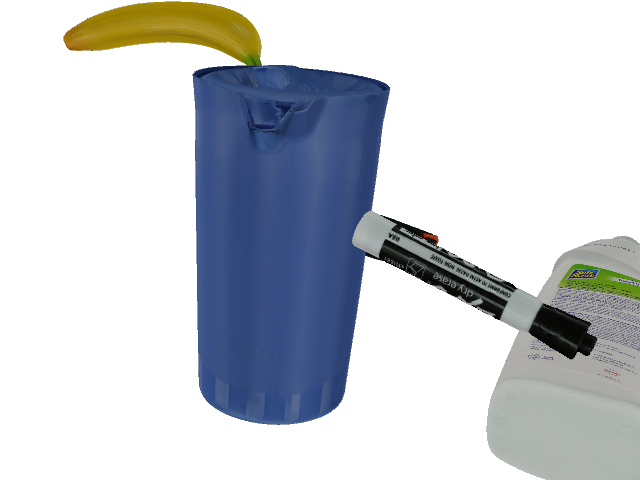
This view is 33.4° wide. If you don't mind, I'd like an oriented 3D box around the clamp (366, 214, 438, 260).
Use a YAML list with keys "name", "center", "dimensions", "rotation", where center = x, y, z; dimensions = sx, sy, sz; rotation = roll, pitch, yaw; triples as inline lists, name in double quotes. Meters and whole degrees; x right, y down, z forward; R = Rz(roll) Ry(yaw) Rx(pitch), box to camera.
- name: "clamp"
  center: [0.033, -0.007, 1.212]
  dimensions: [0.210, 0.036, 0.164]
  rotation: [14, 21, -5]

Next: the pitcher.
- name: "pitcher"
  center: [-0.025, -0.003, 0.762]
  dimensions: [0.148, 0.243, 0.145]
  rotation: [-8, 21, -35]

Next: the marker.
- name: "marker"
  center: [0.071, 0.021, 0.494]
  dimensions: [0.121, 0.020, 0.020]
  rotation: [28, 8, 17]

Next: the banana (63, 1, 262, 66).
- name: "banana"
  center: [-0.133, -0.188, 0.962]
  dimensions: [0.198, 0.037, 0.069]
  rotation: [10, 46, 17]

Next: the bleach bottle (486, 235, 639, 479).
- name: "bleach bottle"
  center: [0.185, 0.061, 0.690]
  dimensions: [0.103, 0.068, 0.250]
  rotation: [14, 29, 19]
